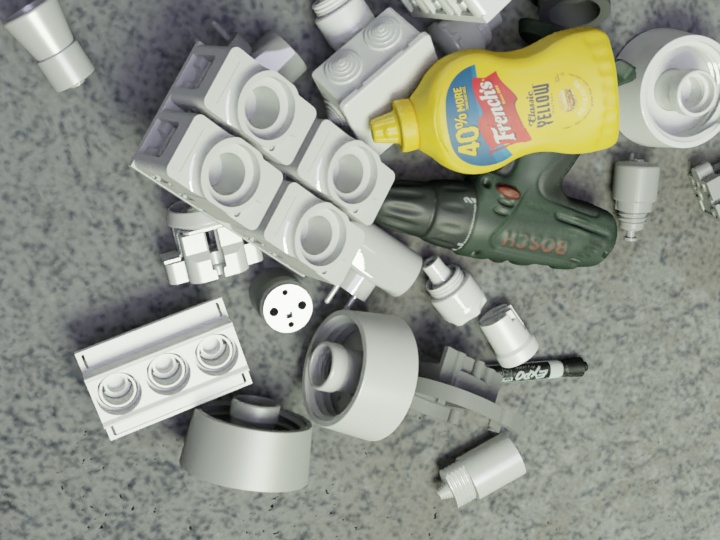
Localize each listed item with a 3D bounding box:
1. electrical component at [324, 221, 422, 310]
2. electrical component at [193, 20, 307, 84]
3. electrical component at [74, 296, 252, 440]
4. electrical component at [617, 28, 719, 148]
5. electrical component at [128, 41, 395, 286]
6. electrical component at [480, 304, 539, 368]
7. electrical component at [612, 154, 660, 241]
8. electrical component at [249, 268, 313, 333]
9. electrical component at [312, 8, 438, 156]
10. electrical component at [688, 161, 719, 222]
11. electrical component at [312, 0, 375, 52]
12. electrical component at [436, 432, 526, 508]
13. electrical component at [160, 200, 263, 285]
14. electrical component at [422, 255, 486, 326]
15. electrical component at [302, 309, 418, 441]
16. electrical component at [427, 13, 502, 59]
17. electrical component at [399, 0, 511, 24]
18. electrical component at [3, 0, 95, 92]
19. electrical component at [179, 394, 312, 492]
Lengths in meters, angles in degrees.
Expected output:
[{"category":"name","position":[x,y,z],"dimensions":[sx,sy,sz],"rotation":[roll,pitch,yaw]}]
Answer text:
[{"category":"electrical component","position":[0.000,0.000,0.915],"dimensions":[0.077,0.044,0.079],"rotation":[33,92,-22]},{"category":"electrical component","position":[-0.095,-0.159,0.845],"dimensions":[0.077,0.043,0.079],"rotation":[-46,112,-3]},{"category":"electrical component","position":[-0.159,0.075,0.873],"dimensions":[0.121,0.063,0.078],"rotation":[-21,109,-12]},{"category":"electrical component","position":[0.283,-0.160,0.958],"dimensions":[0.108,0.060,0.108],"rotation":[-4,105,-17]},{"category":"electrical component","position":[-0.065,-0.075,0.816],"dimensions":[0.186,0.060,0.105],"rotation":[34,79,-40]},{"category":"electrical component","position":[0.134,0.059,0.977],"dimensions":[0.040,0.040,0.046],"rotation":[-35,106,-7]},{"category":"electrical component","position":[0.251,-0.066,0.982],"dimensions":[0.040,0.040,0.078],"rotation":[-2,104,-18]},{"category":"electrical component","position":[-0.066,0.025,0.895],"dimensions":[0.045,0.055,0.045],"rotation":[-4,104,-15]},{"category":"electrical component","position":[0.016,-0.149,0.860],"dimensions":[0.100,0.048,0.099],"rotation":[-41,153,-4]},{"category":"electrical component","position":[0.347,-0.080,1.008],"dimensions":[0.055,0.048,0.066],"rotation":[-29,111,-2]},{"category":"electrical component","position":[-0.018,-0.209,0.858],"dimensions":[0.043,0.043,0.062],"rotation":[-37,110,-6]},{"category":"electrical component","position":[0.108,0.189,0.999],"dimensions":[0.081,0.043,0.043],"rotation":[-27,110,-10]},{"category":"electrical component","position":[-0.122,-0.027,0.862],"dimensions":[0.078,0.058,0.057],"rotation":[-16,111,-15]},{"category":"electrical component","position":[0.079,0.015,0.946],"dimensions":[0.043,0.043,0.062],"rotation":[-41,111,-5]},{"category":"electrical component","position":[-0.008,0.084,0.895],"dimensions":[0.060,0.108,0.108],"rotation":[15,99,-31]},{"category":"electrical component","position":[0.090,-0.196,0.896],"dimensions":[0.062,0.048,0.048],"rotation":[-37,112,-14]},{"category":"electrical component","position":[0.079,-0.244,0.822],"dimensions":[0.089,0.150,0.061],"rotation":[-44,113,-3]},{"category":"electrical component","position":[-0.229,-0.166,0.802],"dimensions":[0.044,0.044,0.065],"rotation":[-34,116,-7]},{"category":"electrical component","position":[-0.091,0.137,0.890],"dimensions":[0.108,0.108,0.060],"rotation":[9,95,-20]}]
